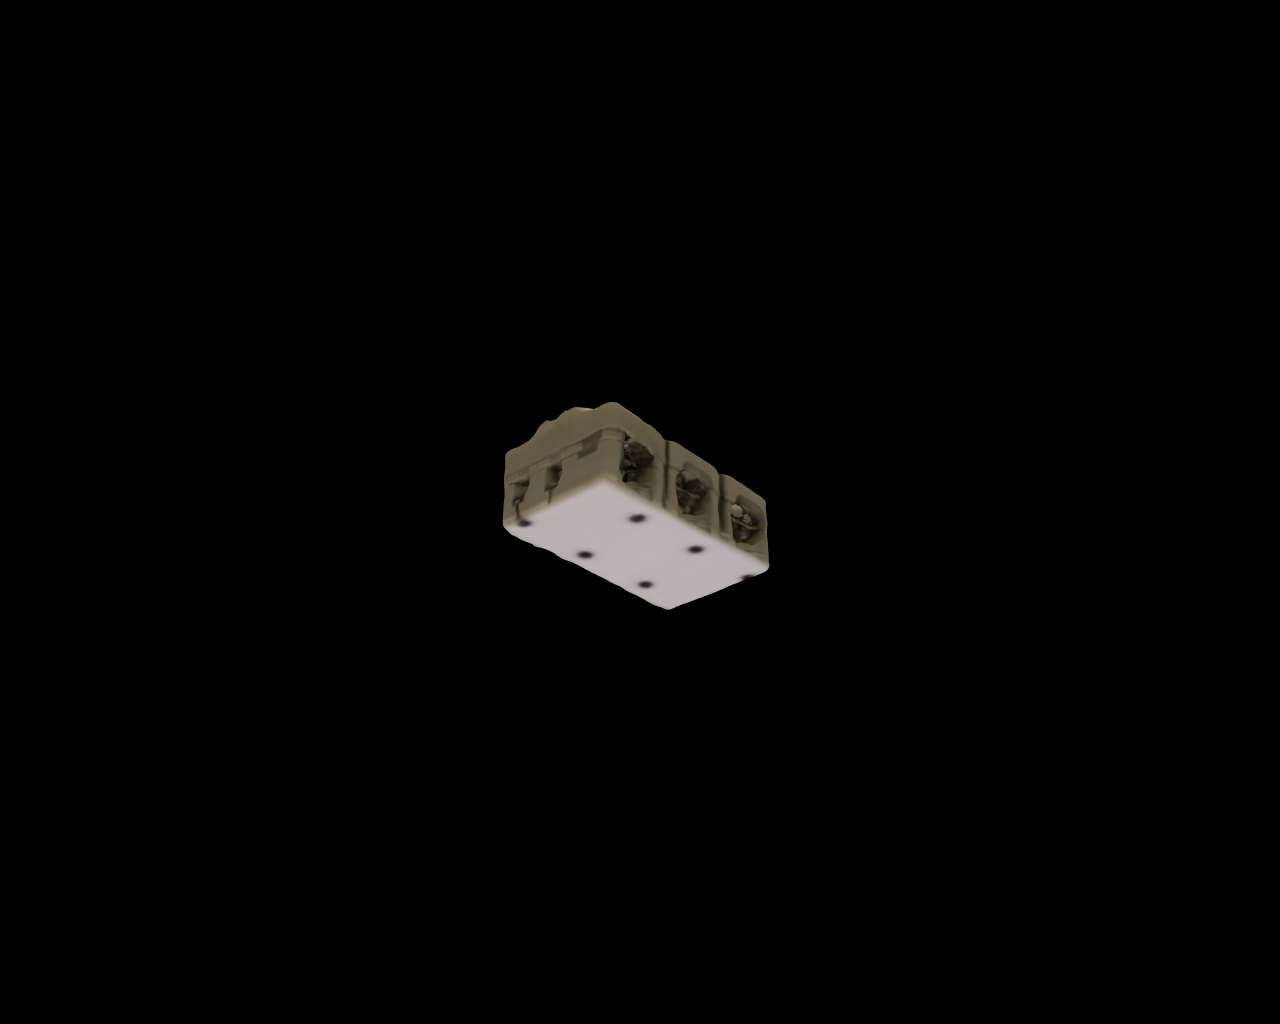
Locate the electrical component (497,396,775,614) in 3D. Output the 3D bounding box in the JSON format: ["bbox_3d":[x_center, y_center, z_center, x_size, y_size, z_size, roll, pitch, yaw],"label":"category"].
[{"bbox_3d":[0.001,-0.003,0.650,0.089,0.062,0.150,-24,-38,34],"label":"electrical component"}]
